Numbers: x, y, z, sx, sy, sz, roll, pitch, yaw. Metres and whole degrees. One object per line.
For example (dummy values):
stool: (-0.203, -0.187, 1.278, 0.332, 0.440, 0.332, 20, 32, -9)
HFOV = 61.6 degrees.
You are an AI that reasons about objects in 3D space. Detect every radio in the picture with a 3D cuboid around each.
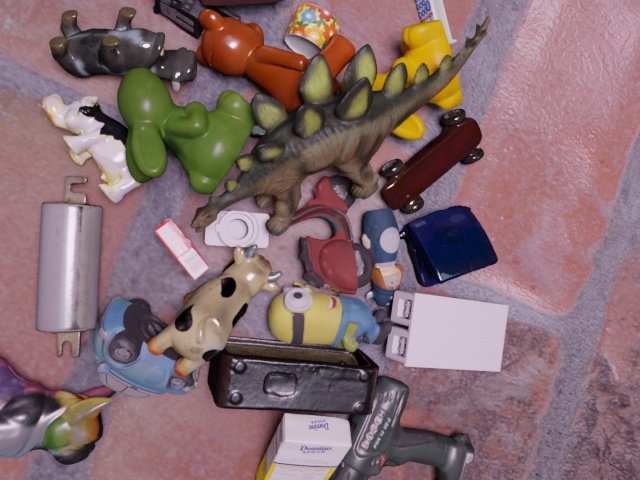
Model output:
radio: (-0.039, 0.190, 0.761, 0.230, 0.131, 0.073, 6, 90, -13)

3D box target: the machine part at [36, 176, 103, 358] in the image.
machine part: (-0.336, 0.035, 0.720, 0.079, 0.079, 0.243, 1, 90, -14)

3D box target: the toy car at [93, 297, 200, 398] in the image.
toy car: (-0.247, 0.160, 0.736, 0.103, 0.109, 0.161, -43, 114, 15)

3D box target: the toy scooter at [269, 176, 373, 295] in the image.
toy scooter: (-0.002, -0.002, 0.799, 0.135, 0.075, 0.183, -9, 83, -16)

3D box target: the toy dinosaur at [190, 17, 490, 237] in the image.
toy dinosaur: (0.031, -0.145, 0.715, 0.471, 0.198, 0.105, -31, 58, -13)

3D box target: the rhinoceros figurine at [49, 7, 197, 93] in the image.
rhinoceros figurine: (-0.264, -0.246, 0.728, 0.190, 0.112, 0.073, 4, 59, 0)

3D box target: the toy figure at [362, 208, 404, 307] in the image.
toy figure: (0.097, 0.029, 0.835, 0.064, 0.058, 0.154, -7, 92, -1)

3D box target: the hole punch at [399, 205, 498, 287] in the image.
hole punch: (0.203, 0.008, 0.846, 0.142, 0.092, 0.115, -19, 90, -10)

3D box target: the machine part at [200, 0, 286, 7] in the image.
machine part: (-0.125, -0.429, 0.734, 0.201, 0.087, 0.201, -17, 78, -29)

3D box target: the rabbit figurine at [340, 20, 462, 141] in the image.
rabbit figurine: (0.121, -0.234, 0.830, 0.173, 0.122, 0.162, -17, 105, 3)

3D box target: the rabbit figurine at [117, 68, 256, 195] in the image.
rabbit figurine: (-0.197, -0.145, 0.715, 0.170, 0.121, 0.159, 33, 73, -21)

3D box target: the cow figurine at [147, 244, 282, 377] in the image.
cow figurine: (-0.131, 0.082, 0.729, 0.127, 0.195, 0.085, -30, 107, 33)

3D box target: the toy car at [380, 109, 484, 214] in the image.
toy car: (0.177, -0.124, 0.858, 0.202, 0.053, 0.089, -40, 117, -10)

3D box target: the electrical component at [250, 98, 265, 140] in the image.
electrical component: (-0.084, -0.180, 0.812, 0.094, 0.021, 0.063, 2, 89, -14)

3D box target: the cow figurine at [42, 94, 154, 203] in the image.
cow figurine: (-0.297, -0.139, 0.736, 0.098, 0.068, 0.167, -38, 101, -17)

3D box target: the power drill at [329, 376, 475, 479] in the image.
power drill: (0.120, 0.341, 0.826, 0.207, 0.086, 0.232, 22, 78, -6)

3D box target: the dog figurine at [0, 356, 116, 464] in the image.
dog figurine: (-0.382, 0.206, 0.695, 0.219, 0.108, 0.191, -11, 89, -18)

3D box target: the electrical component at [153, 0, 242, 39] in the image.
electrical component: (-0.176, -0.326, 0.767, 0.119, 0.075, 0.047, 30, 81, -14)

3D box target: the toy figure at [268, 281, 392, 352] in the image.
toy figure: (0.012, 0.122, 0.802, 0.180, 0.082, 0.089, 16, 88, -16)

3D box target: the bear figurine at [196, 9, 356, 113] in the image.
bear figurine: (-0.070, -0.257, 0.760, 0.196, 0.120, 0.132, 36, 62, 5)
